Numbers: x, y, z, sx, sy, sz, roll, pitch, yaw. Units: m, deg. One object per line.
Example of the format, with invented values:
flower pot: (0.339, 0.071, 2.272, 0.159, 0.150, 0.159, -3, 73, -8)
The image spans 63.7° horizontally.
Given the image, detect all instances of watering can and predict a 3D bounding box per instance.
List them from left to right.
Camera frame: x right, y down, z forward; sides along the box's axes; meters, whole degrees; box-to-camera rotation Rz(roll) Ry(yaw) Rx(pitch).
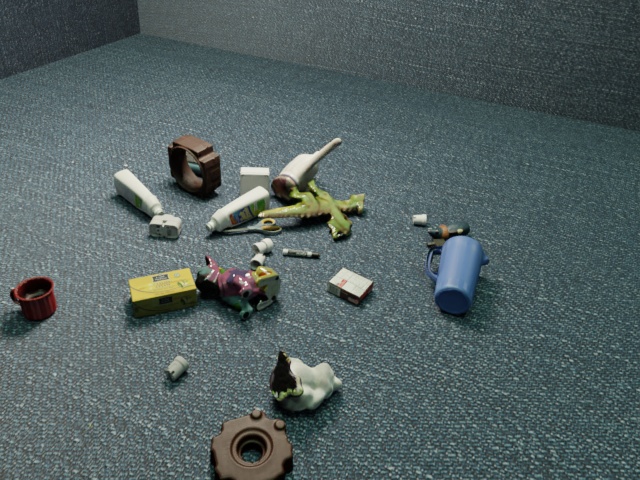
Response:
watering can: (-0.060, -0.262, 1.910, 0.103, 0.344, 0.228, 47, 61, -10)

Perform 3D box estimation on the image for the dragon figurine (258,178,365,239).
dragon figurine: (0.005, -0.091, 1.808, 0.245, 0.119, 0.416, 37, 46, 26)

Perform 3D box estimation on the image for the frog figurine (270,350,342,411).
frog figurine: (-0.035, 0.336, 1.211, 0.158, 0.122, 0.139, 24, 6, -45)
